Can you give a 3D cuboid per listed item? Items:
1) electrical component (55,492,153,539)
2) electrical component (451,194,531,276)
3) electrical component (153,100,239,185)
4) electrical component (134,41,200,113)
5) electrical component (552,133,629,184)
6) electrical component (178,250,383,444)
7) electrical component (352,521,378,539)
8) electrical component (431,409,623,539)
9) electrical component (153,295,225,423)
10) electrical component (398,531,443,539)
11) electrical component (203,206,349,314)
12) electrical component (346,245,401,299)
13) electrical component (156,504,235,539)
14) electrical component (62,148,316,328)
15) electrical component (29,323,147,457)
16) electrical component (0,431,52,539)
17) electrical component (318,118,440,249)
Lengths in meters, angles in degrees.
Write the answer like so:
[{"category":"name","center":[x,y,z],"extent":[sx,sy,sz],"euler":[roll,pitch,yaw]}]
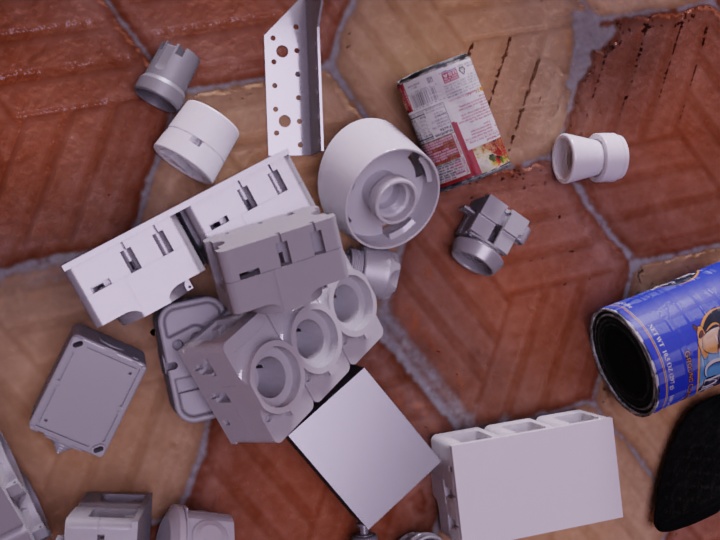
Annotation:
[{"category":"electrical component","center":[-0.198,0.271,0.817],"extent":[0.060,0.105,0.186],"euler":[3,89,-5]},{"category":"electrical component","center":[0.111,-0.029,0.939],"extent":[0.066,0.048,0.055],"euler":[34,74,-13]},{"category":"electrical component","center":[-0.130,-0.104,0.867],"extent":[0.055,0.055,0.047],"euler":[34,78,-13]},{"category":"electrical component","center":[-0.155,-0.156,0.868],"extent":[0.040,0.040,0.046],"euler":[27,78,-14]},{"category":"electrical component","center":[0.207,-0.100,0.965],"extent":[0.055,0.045,0.045],"euler":[-3,91,-16]},{"category":"electrical component","center":[-0.055,0.055,0.842],"extent":[0.150,0.062,0.089],"euler":[-44,115,-41]},{"category":"electrical component","center":[0.006,0.253,0.912],"extent":[0.040,0.040,0.078],"euler":[-5,91,-15]},{"category":"electrical component","center":[0.144,0.179,0.939],"extent":[0.150,0.062,0.089],"euler":[-7,92,-15]},{"category":"electrical component","center":[-0.132,0.070,0.863],"extent":[0.054,0.059,0.095],"euler":[-12,93,-15]},{"category":"electrical component","center":[0.057,0.244,0.912],"extent":[0.048,0.062,0.048],"euler":[7,68,-18]},{"category":"electrical component","center":[-0.060,-0.004,0.779],"extent":[0.089,0.050,0.055],"euler":[-19,109,-18]},{"category":"electrical component","center":[0.000,0.000,0.908],"extent":[0.062,0.043,0.043],"euler":[11,87,-14]},{"category":"electrical component","center":[-0.133,0.228,0.854],"extent":[0.051,0.080,0.080],"euler":[11,87,-20]},{"category":"electrical component","center":[-0.133,-0.021,0.839],"extent":[0.186,0.105,0.060],"euler":[-29,98,-13]},{"category":"electrical component","center":[-0.216,0.098,0.843],"extent":[0.062,0.061,0.096],"euler":[26,92,-16]},{"category":"electrical component","center":[-0.280,0.150,0.774],"extent":[0.062,0.089,0.150],"euler":[-25,129,-15]},{"category":"electrical component","center":[0.016,-0.070,0.899],"extent":[0.099,0.064,0.099],"euler":[-15,123,-25]}]
